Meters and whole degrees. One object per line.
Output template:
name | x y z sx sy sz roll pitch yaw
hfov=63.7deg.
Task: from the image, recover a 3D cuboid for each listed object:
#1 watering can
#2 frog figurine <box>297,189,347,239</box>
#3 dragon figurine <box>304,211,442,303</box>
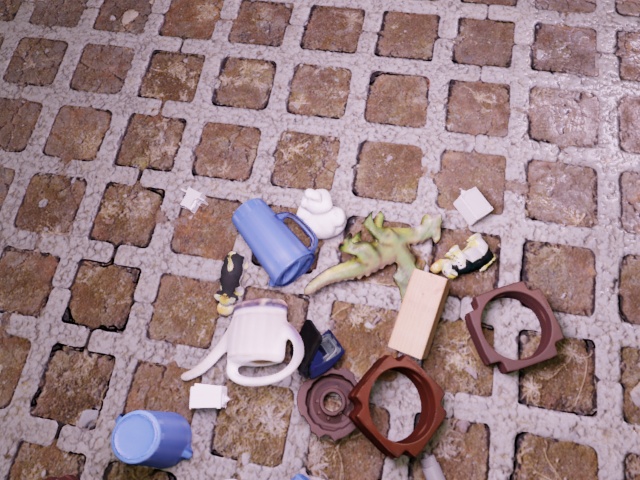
watering can | -0.201 0.263 1.333 0.346 0.229 0.102 -7 -29 20
frog figurine | 0.004 -0.071 1.411 0.138 0.124 0.157 17 -15 10
dragon figurine | 0.173 0.064 1.383 0.244 0.413 0.121 41 -10 9
